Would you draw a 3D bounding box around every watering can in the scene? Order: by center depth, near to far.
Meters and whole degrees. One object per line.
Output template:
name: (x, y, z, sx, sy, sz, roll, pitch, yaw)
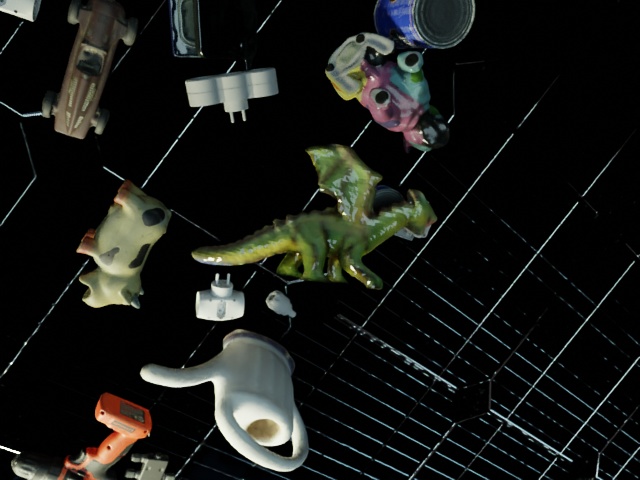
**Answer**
watering can: (-0.135, 0.236, 0.854, 0.103, 0.229, 0.343, -36, 117, 17)

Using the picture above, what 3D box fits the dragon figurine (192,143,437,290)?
dragon figurine: (0.003, -0.044, 0.880, 0.410, 0.122, 0.243, 10, 89, -6)
